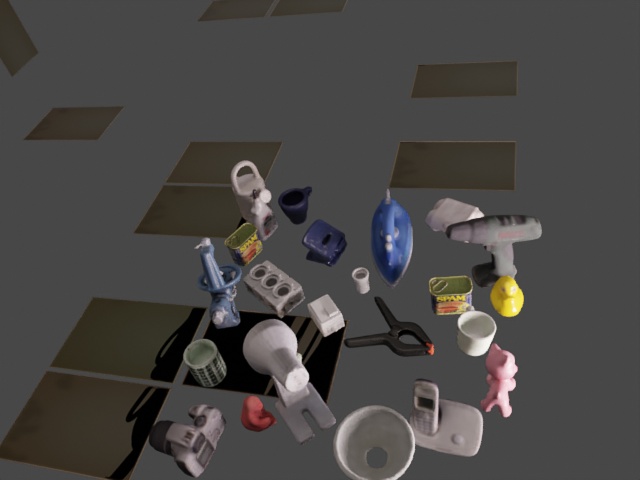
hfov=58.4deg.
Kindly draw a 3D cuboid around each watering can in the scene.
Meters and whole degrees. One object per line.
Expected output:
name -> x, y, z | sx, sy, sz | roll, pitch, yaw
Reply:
watering can -> -0.211, -0.157, 1.756 | 0.172, 0.194, 0.101 | 13, 51, 25

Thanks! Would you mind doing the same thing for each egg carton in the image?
egg carton -> 0.376, -0.056, 1.600 | 0.149, 0.069, 0.107 | 22, 55, 31

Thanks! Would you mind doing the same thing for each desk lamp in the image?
desk lamp -> -0.067, 0.302, 1.257 | 0.118, 0.214, 0.202 | -31, 47, -16

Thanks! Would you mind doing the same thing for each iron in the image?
iron -> 0.190, -0.012, 1.552 | 0.118, 0.142, 0.258 | -4, 46, 10

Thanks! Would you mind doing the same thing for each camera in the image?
camera -> -0.303, 0.429, 1.272 | 0.136, 0.101, 0.143 | 9, 49, 22

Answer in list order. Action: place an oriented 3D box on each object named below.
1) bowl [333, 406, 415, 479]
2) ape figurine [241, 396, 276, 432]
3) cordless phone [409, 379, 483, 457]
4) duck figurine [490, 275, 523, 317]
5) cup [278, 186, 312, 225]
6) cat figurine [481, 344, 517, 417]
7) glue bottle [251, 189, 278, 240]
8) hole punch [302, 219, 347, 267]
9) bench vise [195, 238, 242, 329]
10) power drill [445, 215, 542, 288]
bowl -> 0.114, 0.434, 1.182 | 0.167, 0.075, 0.167 | -7, 45, 7
ape figurine -> -0.146, 0.383, 1.284 | 0.076, 0.092, 0.077 | -14, 45, 0
cordless phone -> 0.251, 0.350, 1.151 | 0.147, 0.185, 0.094 | 4, 48, 18
duck figurine -> 0.455, 0.122, 1.395 | 0.077, 0.086, 0.104 | -3, 46, 11
cup -> -0.064, -0.103, 1.737 | 0.118, 0.095, 0.091 | -39, 50, -23
cat figurine -> 0.384, 0.292, 1.223 | 0.067, 0.118, 0.128 | 6, 48, 20
glue bottle -> -0.174, -0.082, 1.688 | 0.037, 0.173, 0.078 | 17, 53, 28
hole punch -> 0.015, 0.006, 1.614 | 0.100, 0.091, 0.109 | 15, 52, 26
bench vise -> -0.257, 0.110, 1.488 | 0.121, 0.220, 0.207 | -23, 45, -9
power drill -> 0.425, 0.021, 1.414 | 0.229, 0.209, 0.075 | -13, 45, 1
